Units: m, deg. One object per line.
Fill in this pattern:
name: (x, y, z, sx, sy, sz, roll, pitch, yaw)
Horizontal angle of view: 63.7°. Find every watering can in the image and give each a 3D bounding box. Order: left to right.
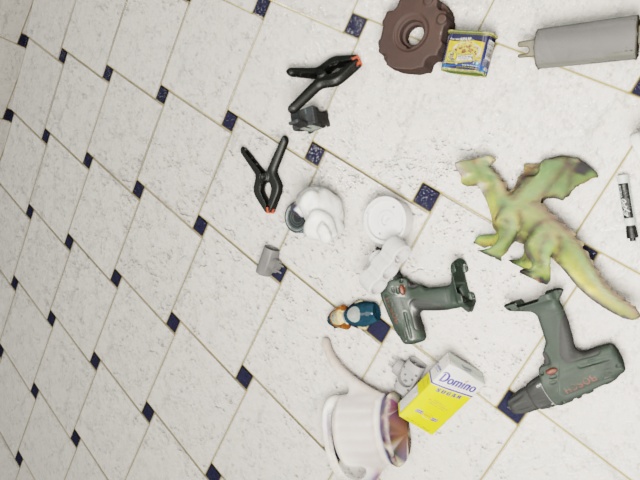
watering can: (0.094, 0.393, 1.197, 0.222, 0.103, 0.352, -16, 71, 32)

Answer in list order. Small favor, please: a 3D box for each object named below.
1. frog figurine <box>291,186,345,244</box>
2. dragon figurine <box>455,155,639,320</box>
frog figurine: (0.004, -0.062, 1.228, 0.123, 0.161, 0.136, -37, 104, -1)
dragon figurine: (0.432, -0.047, 0.976, 0.414, 0.121, 0.242, 28, 97, 30)
